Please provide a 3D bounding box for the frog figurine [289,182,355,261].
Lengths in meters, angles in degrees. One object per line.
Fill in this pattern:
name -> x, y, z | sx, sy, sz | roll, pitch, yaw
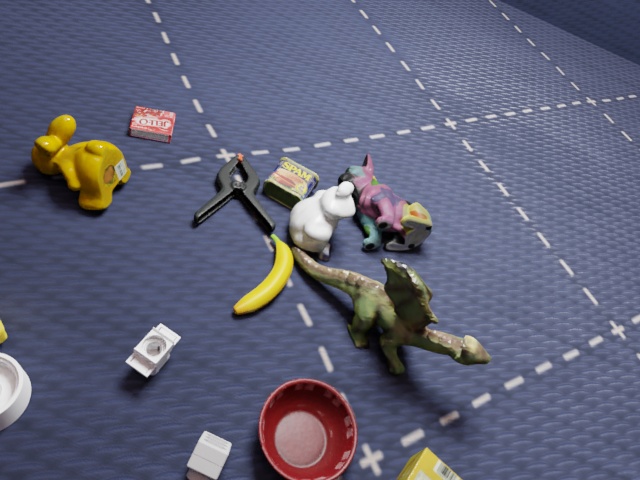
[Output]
frog figurine -> 0.003, -0.053, 1.050 | 0.123, 0.156, 0.141 | 23, 49, -1

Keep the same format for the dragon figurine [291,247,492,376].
dragon figurine -> 0.119, 0.101, 0.927 | 0.412, 0.237, 0.124 | 39, 55, 8
